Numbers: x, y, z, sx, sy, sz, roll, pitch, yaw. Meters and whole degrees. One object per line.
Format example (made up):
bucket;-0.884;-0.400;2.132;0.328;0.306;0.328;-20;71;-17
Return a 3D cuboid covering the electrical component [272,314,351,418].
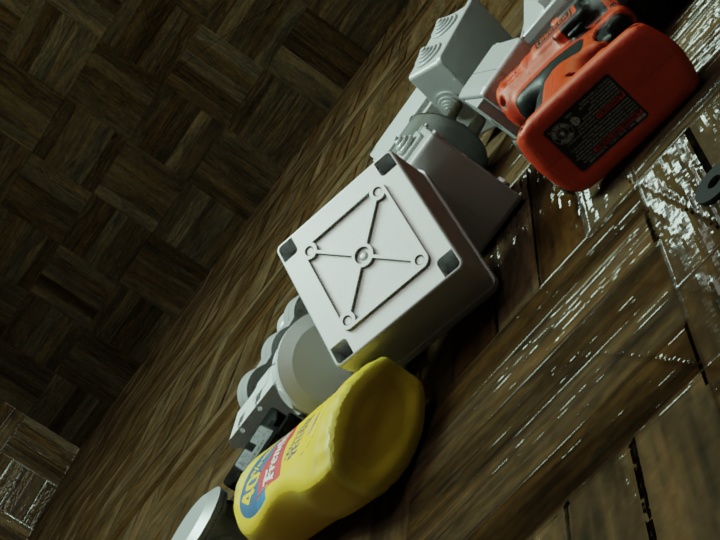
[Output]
electrical component;-0.025;0.072;0.795;0.080;0.080;0.051;-59;5;-19

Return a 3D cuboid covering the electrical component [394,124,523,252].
electrical component;0.058;-0.060;0.777;0.061;0.096;0.061;-54;10;9

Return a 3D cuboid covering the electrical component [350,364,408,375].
electrical component;0.021;0.048;0.766;0.044;0.044;0.065;-46;9;42

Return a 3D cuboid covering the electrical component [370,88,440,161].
electrical component;0.067;-0.141;1.110;0.108;0.056;0.108;-54;10;5

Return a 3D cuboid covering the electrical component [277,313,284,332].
electrical component;-0.063;0.065;1.102;0.040;0.040;0.078;-55;11;3

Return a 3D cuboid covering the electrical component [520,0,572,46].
electrical component;0.166;-0.207;0.847;0.061;0.061;0.096;-48;12;36

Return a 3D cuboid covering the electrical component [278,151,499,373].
electrical component;0.016;-0.001;0.704;0.109;0.056;0.108;-40;56;16

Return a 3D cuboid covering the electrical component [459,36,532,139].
electrical component;0.119;-0.136;0.838;0.061;0.062;0.096;-55;10;2

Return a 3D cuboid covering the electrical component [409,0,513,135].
electrical component;0.100;-0.177;0.960;0.048;0.100;0.099;-21;34;50

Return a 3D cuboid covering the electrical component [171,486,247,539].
electrical component;-0.114;0.213;0.832;0.080;0.051;0.080;-53;10;14

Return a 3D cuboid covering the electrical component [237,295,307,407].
electrical component;-0.059;0.077;1.008;0.138;0.052;0.074;-59;11;-21

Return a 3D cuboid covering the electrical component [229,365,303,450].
electrical component;-0.065;0.116;0.917;0.089;0.050;0.055;-52;11;19
